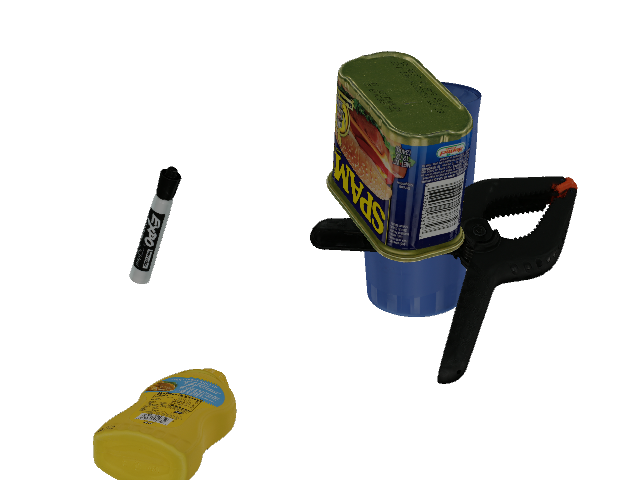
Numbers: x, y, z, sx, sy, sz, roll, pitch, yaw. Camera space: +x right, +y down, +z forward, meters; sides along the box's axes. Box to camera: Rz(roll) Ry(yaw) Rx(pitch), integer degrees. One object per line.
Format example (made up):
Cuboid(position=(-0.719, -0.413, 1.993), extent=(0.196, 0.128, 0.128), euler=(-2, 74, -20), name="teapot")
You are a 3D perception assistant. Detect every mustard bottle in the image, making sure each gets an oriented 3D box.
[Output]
Cuboid(position=(-0.136, 0.171, 1.039), extent=(0.096, 0.058, 0.191), euler=(7, 18, 16), name="mustard bottle")

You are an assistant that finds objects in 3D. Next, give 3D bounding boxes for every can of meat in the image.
Cuboid(position=(0.046, -0.052, 0.627), extent=(0.057, 0.084, 0.102), euler=(-14, 41, -20), name="can of meat")

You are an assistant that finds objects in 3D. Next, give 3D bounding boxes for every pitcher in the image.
Cuboid(position=(0.109, -0.049, 1.159), extent=(0.149, 0.243, 0.145), euler=(-6, 22, -13), name="pitcher")

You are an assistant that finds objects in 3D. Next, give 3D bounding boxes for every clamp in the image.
Cuboid(position=(0.119, 0.013, 0.806), extent=(0.209, 0.165, 0.036), euler=(-22, -34, -20), name="clamp")

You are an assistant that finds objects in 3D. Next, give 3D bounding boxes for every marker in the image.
Cuboid(position=(-0.147, -0.013, 0.954), extent=(0.020, 0.121, 0.020), euler=(16, 30, -10), name="marker")
